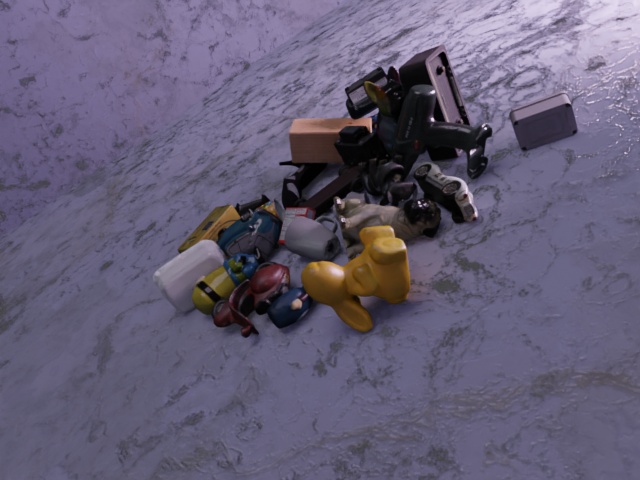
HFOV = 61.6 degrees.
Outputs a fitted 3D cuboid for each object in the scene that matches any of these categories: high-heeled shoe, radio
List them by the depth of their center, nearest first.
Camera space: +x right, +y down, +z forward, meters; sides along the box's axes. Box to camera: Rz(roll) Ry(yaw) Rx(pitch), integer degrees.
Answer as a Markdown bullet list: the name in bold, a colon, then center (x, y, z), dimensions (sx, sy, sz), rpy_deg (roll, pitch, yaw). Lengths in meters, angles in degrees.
- **radio**: center (0.263, -0.304, 1.195), dimensions (0.073, 0.229, 0.131), rpy_deg (-4, 34, 38)
- **high-heeled shoe**: center (-0.030, -0.148, 1.415), dimensions (0.145, 0.086, 0.249), rpy_deg (-3, 47, -10)

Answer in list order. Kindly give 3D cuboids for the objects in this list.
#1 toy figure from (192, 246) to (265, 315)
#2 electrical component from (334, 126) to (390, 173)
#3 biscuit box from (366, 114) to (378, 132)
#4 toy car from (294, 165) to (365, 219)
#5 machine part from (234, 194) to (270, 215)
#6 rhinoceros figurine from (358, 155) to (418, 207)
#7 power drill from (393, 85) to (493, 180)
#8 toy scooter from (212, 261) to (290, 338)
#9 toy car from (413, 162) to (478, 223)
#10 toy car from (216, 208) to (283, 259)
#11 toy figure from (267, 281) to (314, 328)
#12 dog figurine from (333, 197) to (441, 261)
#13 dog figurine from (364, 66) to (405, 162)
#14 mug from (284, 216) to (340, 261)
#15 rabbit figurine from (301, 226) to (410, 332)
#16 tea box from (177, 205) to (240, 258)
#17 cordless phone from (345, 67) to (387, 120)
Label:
- **toy figure**: center (-0.196, 0.089, 1.165), dimensions (0.180, 0.082, 0.089), rpy_deg (-31, 28, -5)
- **electrical component**: center (0.099, -0.214, 1.301), dimensions (0.058, 0.134, 0.115), rpy_deg (-44, 30, -22)
- **biscuit box**: center (0.084, -0.282, 1.493), dimensions (0.203, 0.059, 0.063), rpy_deg (-17, 32, 23)
- **toy car**: center (0.026, -0.103, 1.280), dimensions (0.202, 0.053, 0.089), rpy_deg (-37, 35, -2)
- **machine part**: center (-0.200, -0.084, 1.477), dimensions (0.139, 0.039, 0.084), rpy_deg (-21, 25, 21)
- **rhinoceros figurine**: center (0.142, -0.123, 1.153), dimensions (0.073, 0.112, 0.190), rpy_deg (-8, 11, -16)
- **power drill**: center (0.248, -0.198, 1.127), dimensions (0.086, 0.231, 0.208), rpy_deg (-29, 45, -34)
- **toy scooter**: center (-0.126, 0.125, 1.051), dimensions (0.184, 0.075, 0.135), rpy_deg (-37, 30, -4)
- **toy car**: center (0.244, -0.096, 1.047), dimensions (0.056, 0.073, 0.202), rpy_deg (-33, 29, -2)
- **toy car**: center (-0.164, 0.005, 1.245), dimensions (0.162, 0.109, 0.103), rpy_deg (-29, 45, 21)
- **toy figure**: center (-0.029, 0.104, 1.012), dimensions (0.154, 0.057, 0.064), rpy_deg (-36, 36, -19)
- **dog figurine**: center (0.132, -0.042, 1.066), dimensions (0.191, 0.121, 0.172), rpy_deg (-15, 34, 1)
- **dog figurine**: center (0.168, -0.299, 1.284), dimensions (0.108, 0.219, 0.192), rpy_deg (-30, 30, -6)
- **mug**: center (-0.002, -0.003, 1.138), dimensions (0.109, 0.080, 0.107), rpy_deg (-40, 42, -26)
- **rabbit figurine**: center (0.055, 0.064, 0.894), dimensions (0.173, 0.162, 0.122), rpy_deg (-11, 30, -9)
- **tea box**: center (-0.262, 0.001, 1.341), dimensions (0.068, 0.098, 0.169), rpy_deg (-5, 40, 39)
- **cordless phone**: center (0.146, -0.359, 1.409), dimensions (0.147, 0.089, 0.184), rpy_deg (-30, -11, 11)
